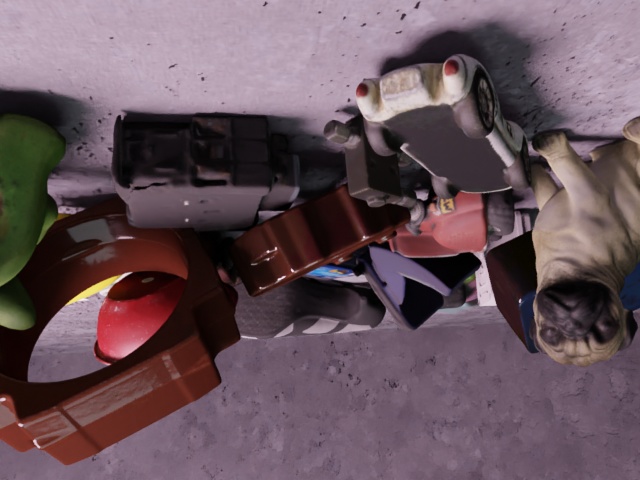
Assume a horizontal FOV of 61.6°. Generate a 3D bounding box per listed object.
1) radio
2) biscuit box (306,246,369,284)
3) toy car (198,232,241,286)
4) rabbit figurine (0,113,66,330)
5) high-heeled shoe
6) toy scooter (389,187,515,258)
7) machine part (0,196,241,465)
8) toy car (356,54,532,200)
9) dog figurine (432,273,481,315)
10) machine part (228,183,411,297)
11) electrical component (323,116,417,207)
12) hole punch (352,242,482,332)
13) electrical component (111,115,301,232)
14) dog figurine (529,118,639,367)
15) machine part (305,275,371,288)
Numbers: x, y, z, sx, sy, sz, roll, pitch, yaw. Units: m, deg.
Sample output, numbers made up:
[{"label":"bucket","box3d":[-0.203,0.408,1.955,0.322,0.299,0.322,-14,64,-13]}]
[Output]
[{"label":"radio","box3d":[0.300,0.025,0.568,0.230,0.073,0.131,-24,137,4]},{"label":"biscuit box","box3d":[0.020,0.014,0.679,0.059,0.063,0.202,-14,163,35]},{"label":"toy car","box3d":[-0.143,0.028,0.703,0.089,0.053,0.202,2,163,3]},{"label":"rabbit figurine","box3d":[-0.244,-0.009,0.380,0.121,0.159,0.170,-8,-176,-29]},{"label":"high-heeled shoe","box3d":[-0.032,0.097,0.741,0.249,0.086,0.145,-2,164,1]},{"label":"toy scooter","box3d":[0.125,-0.020,0.560,0.135,0.075,0.183,-4,170,12]},{"label":"machine part","box3d":[-0.185,0.065,0.460,0.201,0.202,0.087,-26,137,-16]},{"label":"toy car","box3d":[0.096,-0.073,0.377,0.074,0.056,0.201,-6,166,32]},{"label":"dog figurine","box3d":[0.248,0.044,0.795,0.219,0.108,0.191,-11,162,6]},{"label":"machine part","box3d":[-0.001,-0.002,0.502,0.179,0.056,0.179,-25,175,-2]},{"label":"electrical component","box3d":[0.039,-0.056,0.402,0.021,0.063,0.094,-17,160,41]},{"label":"hole punch","box3d":[0.120,0.031,0.650,0.142,0.116,0.092,-27,165,-48]},{"label":"electrical component","box3d":[-0.085,-0.047,0.416,0.134,0.058,0.115,-1,167,-12]},{"label":"dog figurine","box3d":[0.260,0.007,0.465,0.172,0.190,0.121,-9,165,12]},{"label":"machine part","box3d":[0.023,0.054,0.807,0.243,0.079,0.079,-2,166,-12]}]
